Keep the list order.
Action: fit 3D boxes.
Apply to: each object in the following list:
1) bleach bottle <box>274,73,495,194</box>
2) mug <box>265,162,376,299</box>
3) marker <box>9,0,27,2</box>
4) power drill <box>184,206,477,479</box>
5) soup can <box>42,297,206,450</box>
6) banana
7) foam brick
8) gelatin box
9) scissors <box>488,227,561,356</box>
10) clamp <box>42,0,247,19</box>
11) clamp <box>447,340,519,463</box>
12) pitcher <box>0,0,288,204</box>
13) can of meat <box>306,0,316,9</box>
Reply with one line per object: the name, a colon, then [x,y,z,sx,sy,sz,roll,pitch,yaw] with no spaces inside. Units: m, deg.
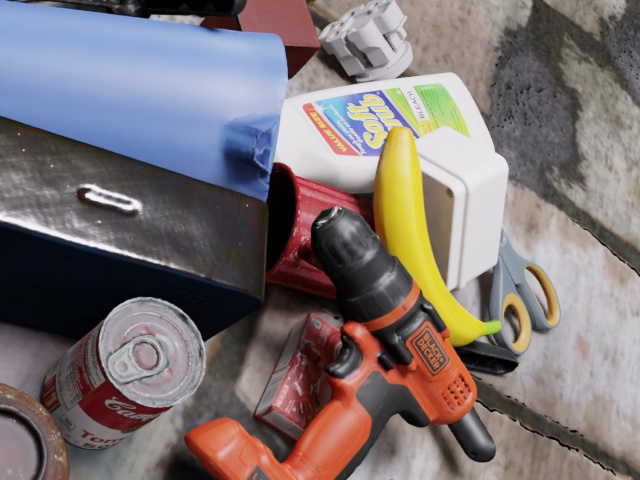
bleach bottle: [0.027,-0.077,0.882,0.250,0.068,0.102,-14,76,-37]
mug: [-0.005,0.001,0.787,0.081,0.117,0.093,17,99,-34]
marker: [-0.229,-0.183,0.784,0.120,0.020,0.020,-25,82,-41]
power drill: [0.003,0.096,0.708,0.187,0.057,0.184,-42,113,-16]
soup can: [-0.123,0.085,0.659,0.068,0.102,0.068,17,57,-28]
banana: [0.076,0.013,0.794,0.069,0.037,0.197,-48,124,-34]
foam brick: [-0.049,-0.169,0.882,0.078,0.053,0.051,-5,69,-37]
gelatin box: [0.002,0.109,0.783,0.073,0.030,0.089,36,51,-15]
scissors: [0.145,0.017,0.909,0.201,0.016,0.096,49,55,-26]
clamp: [-0.125,-0.174,0.751,0.164,0.210,0.036,7,100,2]
clamp: [0.086,0.096,0.840,0.171,0.039,0.120,32,35,-14]
pitcher: [-0.152,-0.090,0.706,0.242,0.149,0.145,8,59,-17]
can of meat: [-0.061,-0.236,0.907,0.101,0.058,0.084,0,64,-36]
